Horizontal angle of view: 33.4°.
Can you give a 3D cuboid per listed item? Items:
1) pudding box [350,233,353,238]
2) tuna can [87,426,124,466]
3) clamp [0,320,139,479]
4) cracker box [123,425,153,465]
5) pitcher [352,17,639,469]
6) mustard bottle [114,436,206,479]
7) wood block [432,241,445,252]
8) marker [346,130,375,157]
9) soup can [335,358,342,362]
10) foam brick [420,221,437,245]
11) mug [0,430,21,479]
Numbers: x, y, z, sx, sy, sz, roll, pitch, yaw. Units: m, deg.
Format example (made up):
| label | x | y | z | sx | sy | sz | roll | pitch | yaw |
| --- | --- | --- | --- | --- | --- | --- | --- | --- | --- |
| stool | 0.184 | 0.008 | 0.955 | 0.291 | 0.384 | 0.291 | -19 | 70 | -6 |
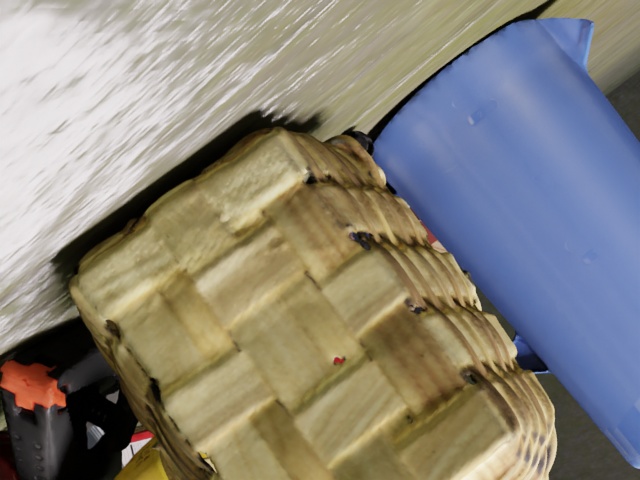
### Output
| label | x | y | z | sx | sy | sz | roll | pitch | yaw |
| --- | --- | --- | --- | --- | --- | --- | --- | --- | --- |
| pudding box | 0.016 | -0.014 | 0.735 | 0.114 | 0.039 | 0.090 | -34 | 177 | 15 |
| tuna can | -0.170 | 0.151 | 0.730 | 0.034 | 0.086 | 0.086 | -35 | 175 | 3 |
| clamp | -0.111 | 0.085 | 0.571 | 0.210 | 0.036 | 0.164 | 76 | 35 | -66 |
| cracker box | -0.172 | 0.213 | 1.007 | 0.213 | 0.072 | 0.164 | -15 | 174 | 1 |
| pitcher | 0.140 | 0.010 | 0.609 | 0.144 | 0.243 | 0.149 | -30 | 167 | -28 |
| mustard bottle | -0.125 | 0.177 | 0.527 | 0.191 | 0.058 | 0.096 | -42 | 169 | 2 |
| wood block | 0.136 | -0.044 | 0.999 | 0.205 | 0.090 | 0.091 | -31 | 174 | -47 |
| marker | 0.007 | -0.033 | 0.597 | 0.020 | 0.020 | 0.121 | -35 | 175 | -18 |
| soup can | -0.027 | 0.047 | 0.632 | 0.068 | 0.102 | 0.068 | -36 | 175 | -4 |
| foam brick | 0.061 | -0.021 | 0.812 | 0.053 | 0.051 | 0.078 | -39 | 161 | 11 |
| mug | -0.201 | 0.155 | 0.591 | 0.117 | 0.093 | 0.081 | -14 | 169 | -1 |
